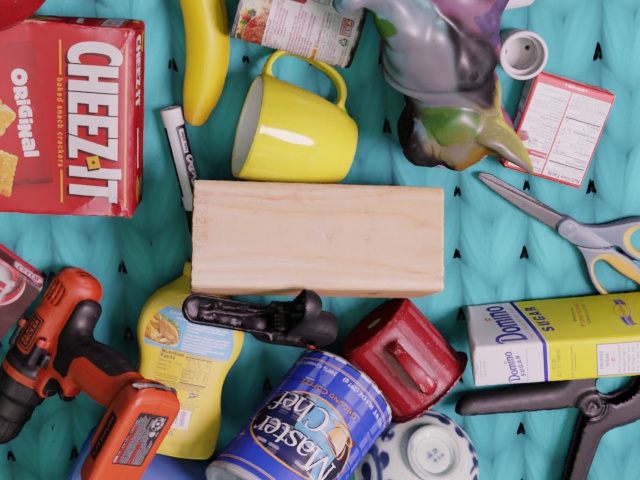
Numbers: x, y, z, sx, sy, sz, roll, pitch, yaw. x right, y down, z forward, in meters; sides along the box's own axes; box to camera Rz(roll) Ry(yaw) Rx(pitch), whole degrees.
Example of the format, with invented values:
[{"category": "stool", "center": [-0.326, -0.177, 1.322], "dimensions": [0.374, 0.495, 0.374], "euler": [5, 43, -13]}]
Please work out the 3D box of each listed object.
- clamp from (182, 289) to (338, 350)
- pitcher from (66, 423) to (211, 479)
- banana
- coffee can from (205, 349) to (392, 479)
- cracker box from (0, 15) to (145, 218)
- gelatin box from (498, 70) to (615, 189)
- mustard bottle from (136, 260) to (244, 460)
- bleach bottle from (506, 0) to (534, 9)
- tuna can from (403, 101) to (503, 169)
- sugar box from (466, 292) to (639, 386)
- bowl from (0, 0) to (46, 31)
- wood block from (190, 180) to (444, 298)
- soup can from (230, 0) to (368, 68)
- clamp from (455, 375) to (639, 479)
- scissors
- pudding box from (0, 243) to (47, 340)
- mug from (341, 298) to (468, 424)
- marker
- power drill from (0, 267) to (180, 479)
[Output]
[{"category": "clamp", "center": [-0.043, 0.070, 0.925], "dimensions": [0.120, 0.171, 0.039], "euler": [5, 75, 14]}, {"category": "pitcher", "center": [-0.127, 0.274, 1.010], "dimensions": [0.242, 0.145, 0.149], "euler": [26, 93, -5]}, {"category": "banana", "center": [-0.111, -0.196, 0.895], "dimensions": [0.070, 0.037, 0.198], "euler": [-12, 108, 22]}, {"category": "coffee can", "center": [-0.017, 0.180, 0.932], "dimensions": [0.102, 0.103, 0.140], "euler": [50, 59, -15]}, {"category": "cracker box", "center": [-0.259, -0.107, 0.901], "dimensions": [0.213, 0.072, 0.164], "euler": [3, 108, -2]}, {"category": "gelatin box", "center": [0.205, -0.097, 0.932], "dimensions": [0.073, 0.030, 0.089], "euler": [15, 107, -7]}, {"category": "mustard bottle", "center": [-0.121, 0.096, 0.965], "dimensions": [0.096, 0.058, 0.191], "euler": [14, 93, -10]}, {"category": "bleach bottle", "center": [0.088, -0.250, 0.863], "dimensions": [0.250, 0.068, 0.103], "euler": [11, 112, -7]}, {"category": "tuna can", "center": [0.114, -0.106, 0.925], "dimensions": [0.086, 0.034, 0.086], "euler": [0, 108, -1]}, {"category": "sugar box", "center": [0.221, 0.086, 0.952], "dimensions": [0.176, 0.093, 0.048], "euler": [-3, 110, 5]}, {"category": "bowl", "center": [-0.272, -0.208, 0.839], "dimensions": [0.162, 0.162, 0.055], "euler": [3, 133, -2]}, {"category": "wood block", "center": [-0.006, 0.002, 0.907], "dimensions": [0.206, 0.091, 0.090], "euler": [2, 83, -8]}, {"category": "soup can", "center": [-0.016, -0.186, 0.879], "dimensions": [0.102, 0.068, 0.068], "euler": [14, 108, -6]}, {"category": "clamp", "center": [0.243, 0.149, 1.011], "dimensions": [0.164, 0.036, 0.210], "euler": [40, 102, -12]}, {"category": "scissors", "center": [0.243, -0.019, 0.964], "dimensions": [0.096, 0.016, 0.201], "euler": [-41, 105, 15]}, {"category": "pudding box", "center": [-0.318, 0.052, 0.971], "dimensions": [0.090, 0.039, 0.113], "euler": [38, 105, -13]}, {"category": "mug", "center": [0.074, 0.107, 0.956], "dimensions": [0.093, 0.117, 0.081], "euler": [-42, 99, 1]}, {"category": "marker", "center": [-0.119, -0.059, 0.947], "dimensions": [0.020, 0.020, 0.121], "euler": [-10, 108, 3]}, {"category": "power drill", "center": [-0.217, 0.140, 0.934], "dimensions": [0.057, 0.188, 0.184], "euler": [18, 105, -52]}]
